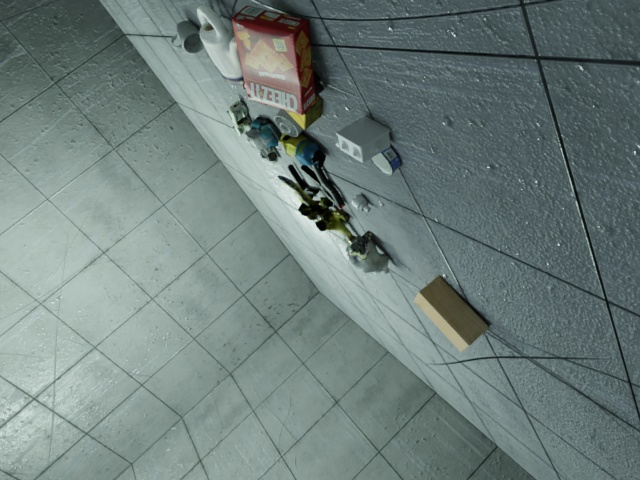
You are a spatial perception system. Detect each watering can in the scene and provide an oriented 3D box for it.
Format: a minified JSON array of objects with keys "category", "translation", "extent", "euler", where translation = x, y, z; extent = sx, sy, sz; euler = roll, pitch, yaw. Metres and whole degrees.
[{"category":"watering can","translation":[-0.252,-0.532,1.440],"extent":[0.354,0.104,0.220],"euler":[51,174,43]}]

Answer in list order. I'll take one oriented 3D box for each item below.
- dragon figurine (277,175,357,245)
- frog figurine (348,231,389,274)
[{"category":"dragon figurine","translation":[0.006,-0.101,2.016],"extent":[0.413,0.122,0.240],"euler":[44,178,12]},{"category":"frog figurine","translation":[0.180,0.063,1.865],"extent":[0.157,0.122,0.141],"euler":[46,-154,-39]}]
